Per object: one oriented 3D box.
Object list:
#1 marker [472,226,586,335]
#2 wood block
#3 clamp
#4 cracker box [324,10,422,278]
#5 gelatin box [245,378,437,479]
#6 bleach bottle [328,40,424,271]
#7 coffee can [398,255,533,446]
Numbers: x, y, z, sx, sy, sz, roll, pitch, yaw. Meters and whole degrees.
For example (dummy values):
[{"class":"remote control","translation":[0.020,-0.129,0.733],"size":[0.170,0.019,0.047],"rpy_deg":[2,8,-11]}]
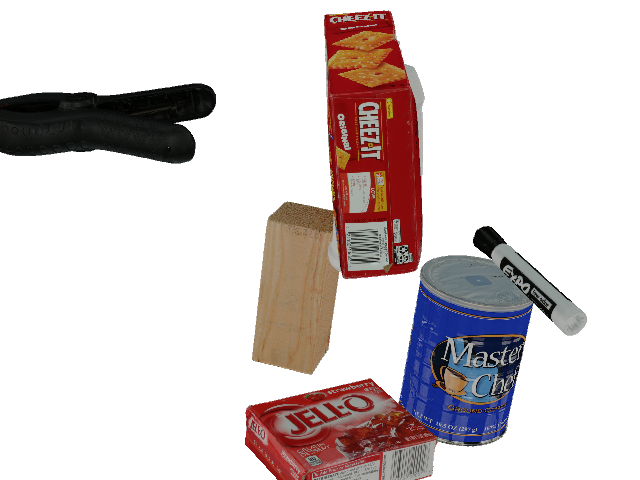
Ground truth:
[{"class":"marker","translation":[0.143,0.025,0.747],"size":[0.020,0.020,0.121],"rpy_deg":[0,30,-28]},{"class":"wood block","translation":[-0.029,0.063,1.452],"size":[0.090,0.206,0.090],"rpy_deg":[12,21,12]},{"class":"clamp","translation":[-0.153,-0.083,0.726],"size":[0.171,0.039,0.120],"rpy_deg":[5,18,10]},{"class":"cracker box","translation":[0.044,-0.091,0.925],"size":[0.072,0.164,0.213],"rpy_deg":[-4,28,2]},{"class":"gelatin box","translation":[0.011,0.115,0.618],"size":[0.089,0.030,0.073],"rpy_deg":[-8,25,-29]},{"class":"bleach bottle","translation":[0.060,-0.091,1.157],"size":[0.102,0.251,0.068],"rpy_deg":[-3,25,-7]},{"class":"coffee can","translation":[0.130,0.097,0.958],"size":[0.103,0.140,0.103],"rpy_deg":[6,22,-3]}]
